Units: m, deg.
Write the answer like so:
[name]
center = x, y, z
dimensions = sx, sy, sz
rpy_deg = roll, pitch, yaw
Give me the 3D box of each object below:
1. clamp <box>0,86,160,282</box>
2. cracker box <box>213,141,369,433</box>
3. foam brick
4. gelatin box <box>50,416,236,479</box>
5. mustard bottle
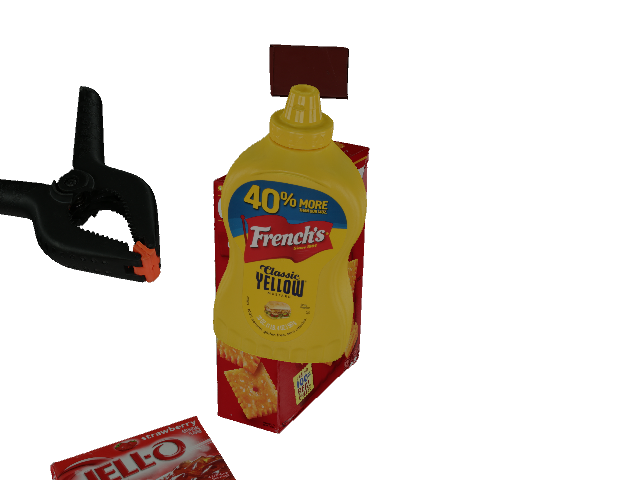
[clamp]
center = -0.186, -0.041, 0.833
dimensions = 0.210, 0.036, 0.164
rpy_deg = 31, 58, 28
[cracker box]
center = -0.021, 0.033, 0.927
dimensions = 0.072, 0.214, 0.164
rpy_deg = 12, 23, 25
[foam brick]
center = -0.012, -0.171, 1.080
dimensions = 0.078, 0.051, 0.053
rpy_deg = 1, 12, -5
[gelatin box]
center = -0.096, 0.138, 0.584
dimensions = 0.089, 0.030, 0.073
rpy_deg = -15, 28, -20
[mustard bottle]
center = -0.019, -0.012, 0.713
dimensions = 0.096, 0.192, 0.058
rpy_deg = 11, 29, 8
